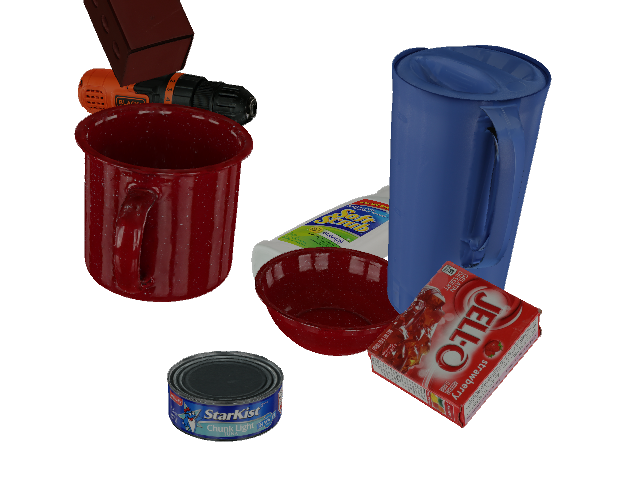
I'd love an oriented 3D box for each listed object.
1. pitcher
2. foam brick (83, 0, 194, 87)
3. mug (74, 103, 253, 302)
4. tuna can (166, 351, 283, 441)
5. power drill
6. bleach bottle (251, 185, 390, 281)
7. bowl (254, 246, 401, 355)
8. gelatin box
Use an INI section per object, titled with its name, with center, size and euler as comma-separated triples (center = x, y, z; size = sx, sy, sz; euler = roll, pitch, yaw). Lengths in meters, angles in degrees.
[pitcher]
center = 0.123, -0.040, 0.940
size = 0.145, 0.243, 0.149
euler = 18, 34, 25
[foam brick]
center = -0.132, -0.161, 0.769
size = 0.051, 0.078, 0.053
euler = -20, -14, -22
[mug]
center = -0.087, -0.014, 0.567
size = 0.093, 0.081, 0.117
euler = 8, 28, 1
[tuna can]
center = -0.071, 0.115, 0.791
size = 0.086, 0.034, 0.086
euler = 2, 19, -1
[power drill]
center = -0.145, -0.079, 1.062
size = 0.185, 0.188, 0.057
euler = 10, 30, 20
[bleach bottle]
center = 0.037, -0.008, 1.264
size = 0.103, 0.068, 0.250
euler = 23, 39, 32
[bowl]
center = 0.014, 0.067, 1.063
size = 0.162, 0.055, 0.162
euler = 4, 28, -2
[gelatin box]
center = 0.085, 0.063, 0.674
size = 0.073, 0.089, 0.030
euler = 30, -28, 31
